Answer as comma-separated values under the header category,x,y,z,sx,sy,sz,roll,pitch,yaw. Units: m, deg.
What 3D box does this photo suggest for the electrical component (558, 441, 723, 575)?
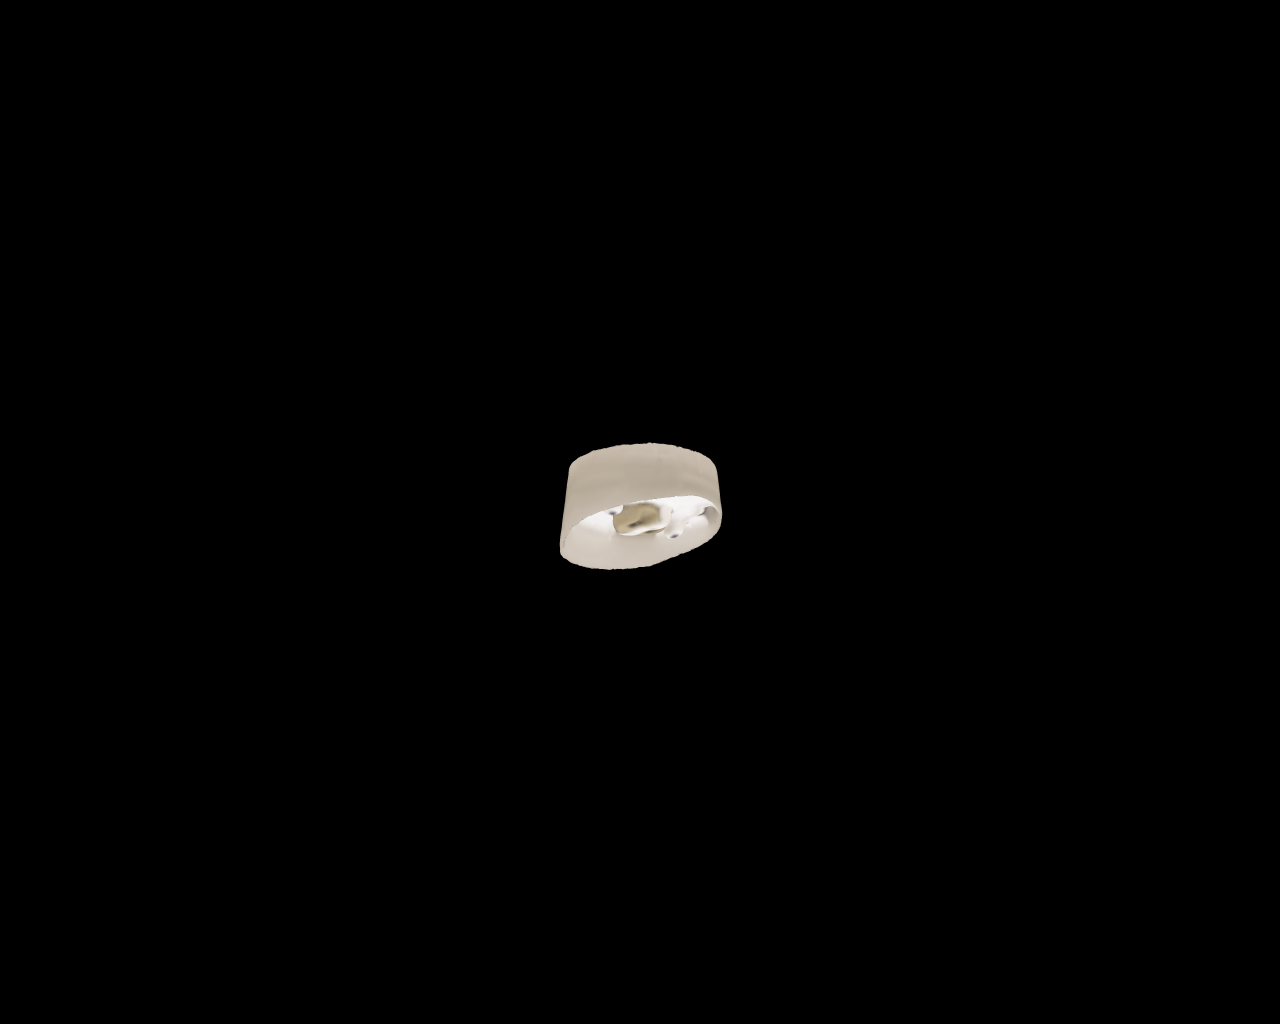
category,x,y,z,sx,sy,sz,roll,pitch,yaw
electrical component,0.001,-0.003,0.650,0.099,0.064,0.099,0,-18,0
